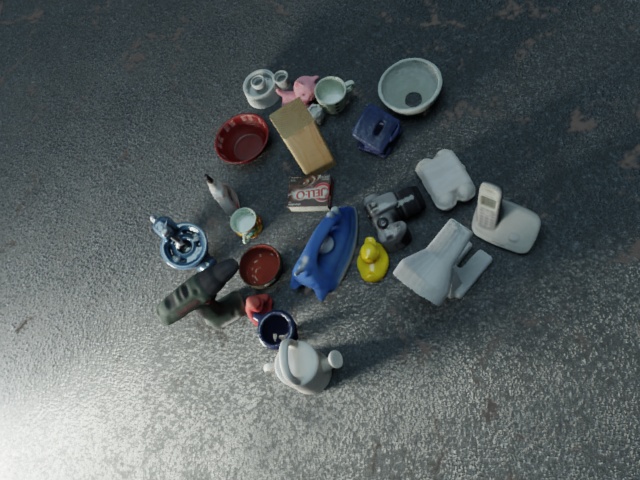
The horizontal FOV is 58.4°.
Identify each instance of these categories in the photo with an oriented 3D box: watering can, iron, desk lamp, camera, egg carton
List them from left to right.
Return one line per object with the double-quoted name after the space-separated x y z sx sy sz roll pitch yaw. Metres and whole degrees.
-0.039 0.267 1.238 0.173 0.194 0.100 -29 63 4 "watering can"
0.013 0.005 1.363 0.118 0.142 0.258 20 75 23 "iron"
0.185 -0.066 1.364 0.136 0.101 0.143 -25 63 5 "camera"
0.264 0.052 1.227 0.117 0.214 0.203 38 82 27 "desk lamp"
0.303 -0.145 1.380 0.107 0.069 0.150 -28 63 4 "egg carton"

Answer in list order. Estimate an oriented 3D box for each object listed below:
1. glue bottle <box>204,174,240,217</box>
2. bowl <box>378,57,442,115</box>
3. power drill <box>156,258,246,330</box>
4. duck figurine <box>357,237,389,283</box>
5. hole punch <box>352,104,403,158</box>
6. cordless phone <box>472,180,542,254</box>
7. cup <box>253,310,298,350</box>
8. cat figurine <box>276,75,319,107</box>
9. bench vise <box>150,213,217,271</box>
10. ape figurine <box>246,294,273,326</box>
-0.257 -0.124 1.481 0.037 0.173 0.078 -23 63 7 "glue bottle"
0.239 -0.388 1.499 0.167 0.075 0.167 -6 66 14 "bowl"
-0.258 0.137 1.351 0.229 0.209 0.075 -30 62 3 "power drill"
0.119 0.043 1.347 0.077 0.086 0.104 -2 67 16 "duck figurine"
0.149 -0.282 1.472 0.100 0.091 0.109 24 77 24 "hole punch"
0.406 -0.055 1.246 0.147 0.185 0.094 23 76 24 "cordless phone"
-0.100 0.212 1.336 0.117 0.095 0.092 28 78 25 "cup"
-0.058 -0.408 1.572 0.127 0.118 0.067 -3 67 16 "cat figurine"
-0.378 -0.003 1.440 0.206 0.220 0.121 19 75 23 "bench vise"
-0.150 0.161 1.374 0.076 0.092 0.078 28 78 25 "ape figurine"
